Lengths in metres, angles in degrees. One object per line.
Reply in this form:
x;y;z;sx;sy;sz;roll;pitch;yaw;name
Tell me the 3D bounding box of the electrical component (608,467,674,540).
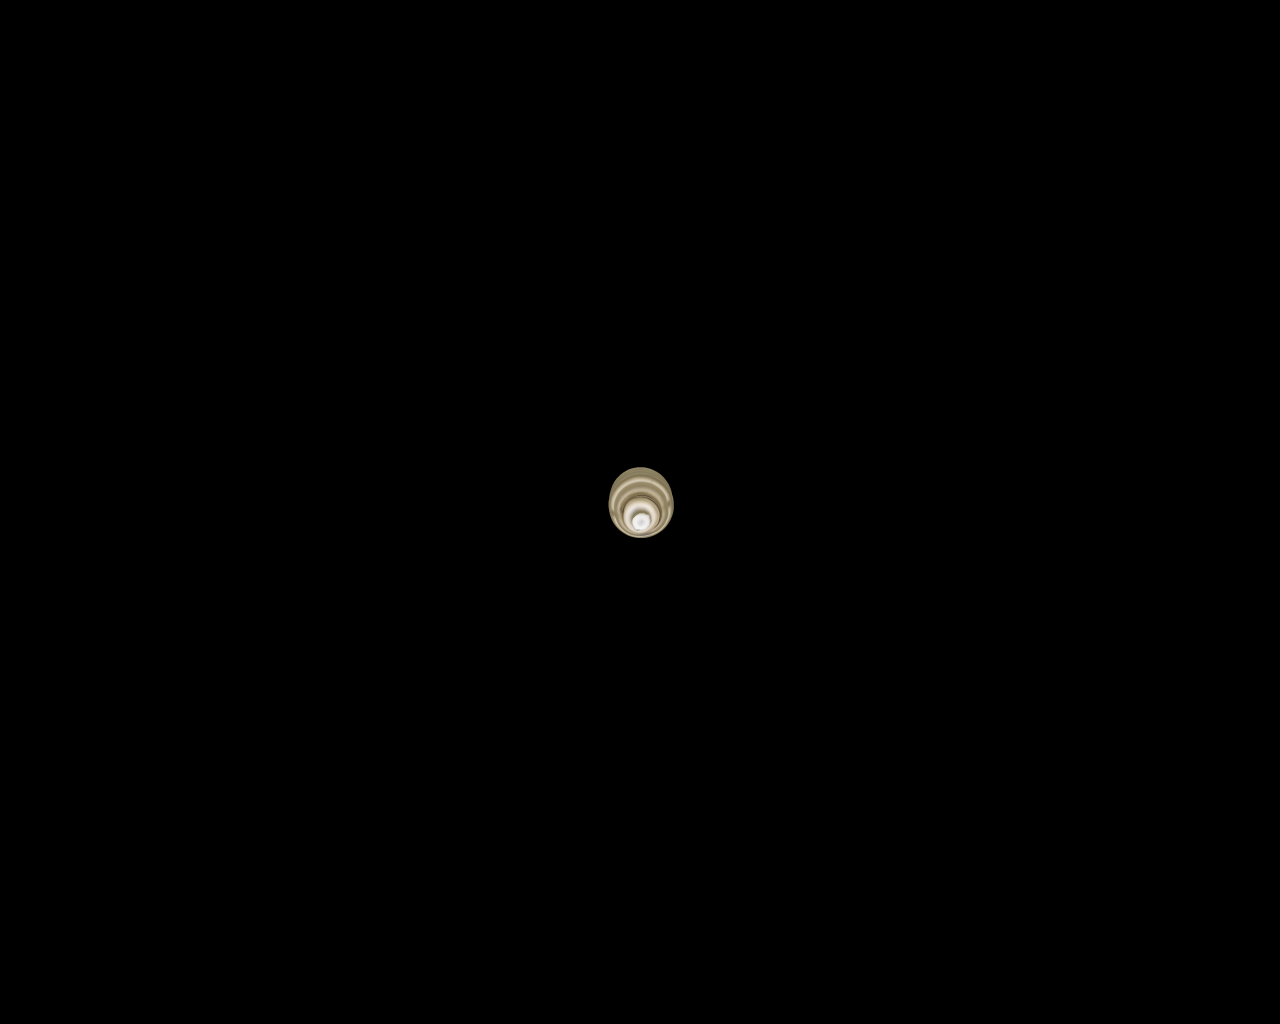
0.001;-0.003;0.650;0.040;0.040;0.078;0;12;0;electrical component
